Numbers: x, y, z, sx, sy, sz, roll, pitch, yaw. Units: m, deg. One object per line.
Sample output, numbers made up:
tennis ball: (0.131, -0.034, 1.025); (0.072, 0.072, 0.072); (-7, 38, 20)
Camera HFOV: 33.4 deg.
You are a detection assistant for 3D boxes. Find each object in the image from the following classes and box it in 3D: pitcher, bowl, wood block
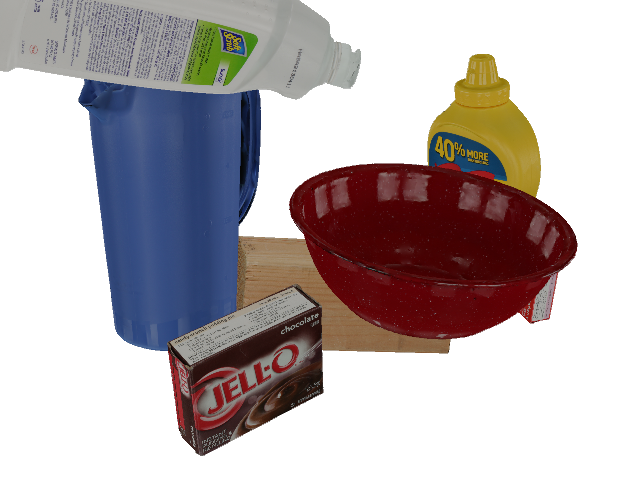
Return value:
pitcher: (-0.122, -0.036, 0.928); (0.149, 0.243, 0.145); (-2, 16, -5)
bowl: (0.060, 0.010, 0.607); (0.162, 0.055, 0.162); (5, 25, -3)
wood block: (0.021, 0.054, 1.052); (0.206, 0.091, 0.090); (3, 15, -10)

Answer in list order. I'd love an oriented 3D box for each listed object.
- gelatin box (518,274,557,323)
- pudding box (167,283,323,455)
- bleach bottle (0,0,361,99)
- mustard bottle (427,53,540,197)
gelatin box: (0.229, 0.035, 1.183); (0.030, 0.089, 0.073); (-9, 30, -22)
pudding box: (-0.052, 0.093, 0.774); (0.113, 0.090, 0.039); (-26, 45, -28)
bleach bottle: (-0.097, -0.142, 0.747); (0.250, 0.068, 0.103); (11, -39, -12)
mustard bottle: (0.125, -0.049, 0.826); (0.058, 0.192, 0.096); (-21, 30, -34)
